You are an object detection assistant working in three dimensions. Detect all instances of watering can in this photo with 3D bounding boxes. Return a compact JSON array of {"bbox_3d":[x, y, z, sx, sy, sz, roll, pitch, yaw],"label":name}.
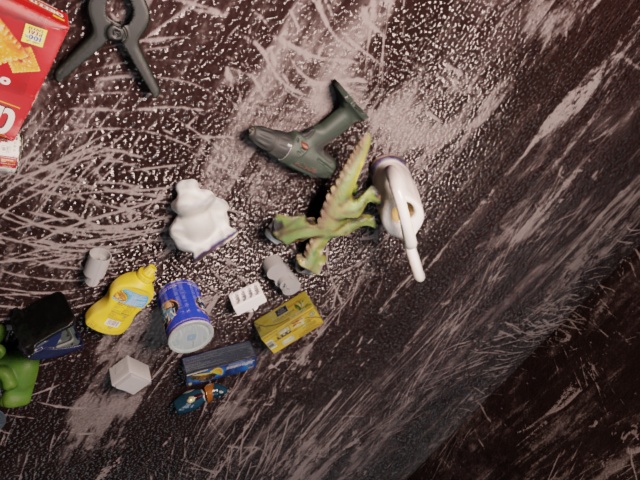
[{"bbox_3d":[0.197,-0.062,1.250,0.104,0.230,0.340,-15,139,8],"label":"watering can"}]

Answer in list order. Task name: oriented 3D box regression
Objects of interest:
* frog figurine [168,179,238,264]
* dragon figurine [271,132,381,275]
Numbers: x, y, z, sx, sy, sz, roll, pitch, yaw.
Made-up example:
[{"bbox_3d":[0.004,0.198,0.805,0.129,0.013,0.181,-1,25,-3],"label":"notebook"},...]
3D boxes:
[{"bbox_3d":[-0.262,-0.050,1.085,0.137,0.124,0.158,-30,101,7],"label":"frog figurine"},{"bbox_3d":[0.004,-0.059,1.171,0.244,0.124,0.400,-25,144,-17],"label":"dragon figurine"}]
